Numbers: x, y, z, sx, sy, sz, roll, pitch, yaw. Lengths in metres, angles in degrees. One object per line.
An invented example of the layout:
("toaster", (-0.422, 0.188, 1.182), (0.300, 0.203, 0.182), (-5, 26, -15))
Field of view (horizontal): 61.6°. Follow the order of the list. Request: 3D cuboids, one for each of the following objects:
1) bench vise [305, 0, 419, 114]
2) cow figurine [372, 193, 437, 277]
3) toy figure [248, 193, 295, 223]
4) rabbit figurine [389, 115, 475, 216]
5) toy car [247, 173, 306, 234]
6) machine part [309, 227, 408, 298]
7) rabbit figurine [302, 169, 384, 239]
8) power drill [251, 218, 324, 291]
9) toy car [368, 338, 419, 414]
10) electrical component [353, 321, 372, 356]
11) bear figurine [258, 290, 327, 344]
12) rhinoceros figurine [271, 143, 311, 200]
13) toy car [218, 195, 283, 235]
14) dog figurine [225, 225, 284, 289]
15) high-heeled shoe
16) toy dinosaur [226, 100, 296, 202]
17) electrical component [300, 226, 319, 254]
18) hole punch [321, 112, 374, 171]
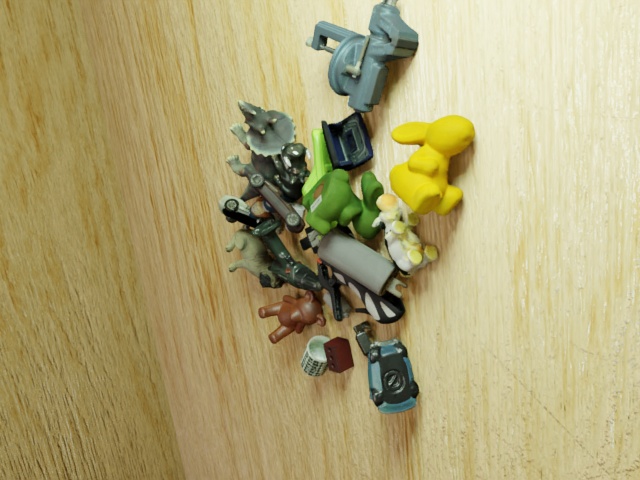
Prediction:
("bench vise", (0.062, -0.371, 1.024), (0.241, 0.129, 0.223), (36, 134, 35))
("cow figurine", (0.160, -0.010, 1.097), (0.167, 0.068, 0.098), (63, 153, 17))
("toy figure", (-0.140, -0.097, 1.468), (0.154, 0.057, 0.064), (-23, 52, 26))
("rabbit figurine", (0.204, -0.147, 0.948), (0.162, 0.122, 0.173), (58, 132, 39))
("toy car", (-0.111, -0.098, 1.373), (0.202, 0.053, 0.089), (48, 176, 8))
("machine part", (0.082, 0.045, 1.163), (0.243, 0.079, 0.079), (33, 133, 22))
("rabbit figurine", (0.069, -0.075, 1.149), (0.159, 0.170, 0.121), (-54, 26, 17))
("power drill", (-0.089, 0.041, 1.460), (0.207, 0.086, 0.232), (54, 160, -20))
("toy car", (0.153, 0.308, 1.226), (0.103, 0.109, 0.161), (132, 127, -74))
("electrical component", (0.118, 0.250, 1.306), (0.102, 0.045, 0.078), (62, 175, 22))
("bear figurine", (-0.074, 0.214, 1.507), (0.196, 0.132, 0.120), (-21, 91, 64))
("rhinoceros figurine", (-0.068, -0.171, 1.321), (0.190, 0.073, 0.112), (98, 151, -59))
("toy car", (-0.201, -0.069, 1.559), (0.202, 0.056, 0.073), (21, 148, 7))
("dog figurine", (-0.179, 0.048, 1.633), (0.191, 0.121, 0.172), (16, 122, 38))
("high-heeled shoe", (0.108, 0.069, 1.208), (0.145, 0.086, 0.248), (-13, 92, 48))
("toy dinosaur", (-0.158, -0.210, 1.452), (0.192, 0.131, 0.404), (48, 147, 36))
("electrical component", (-0.003, -0.004, 1.363), (0.119, 0.048, 0.075), (-37, 73, 57))
("hole punch", (0.056, -0.208, 1.160), (0.116, 0.092, 0.142), (146, 105, -88))
